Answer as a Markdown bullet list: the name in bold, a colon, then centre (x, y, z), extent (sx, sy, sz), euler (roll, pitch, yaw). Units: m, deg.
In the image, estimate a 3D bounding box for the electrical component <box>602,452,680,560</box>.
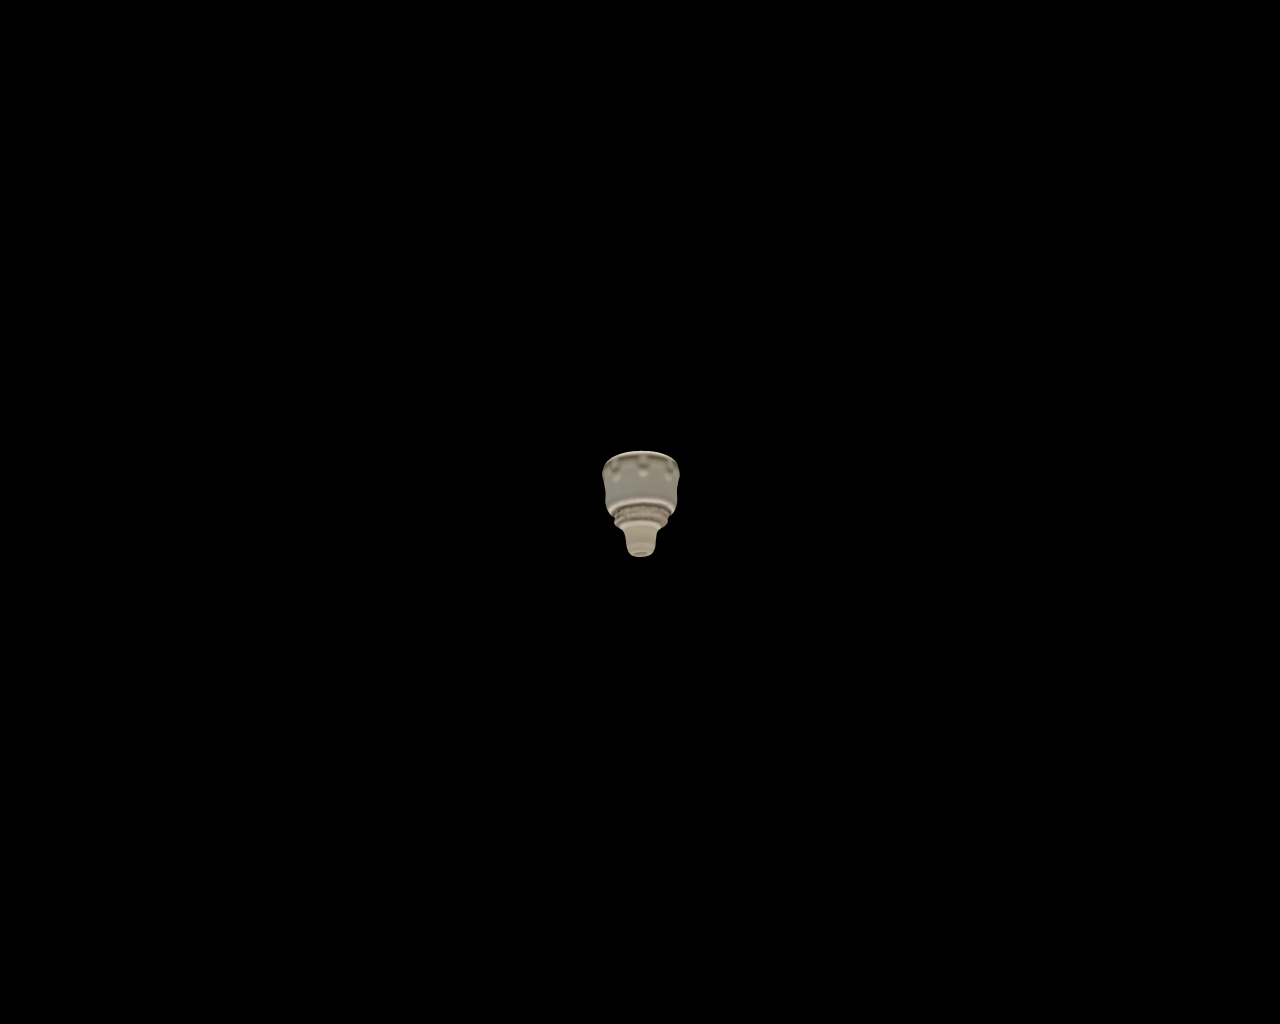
- **electrical component**: centre (0.001, -0.003, 0.650), extent (0.048, 0.062, 0.048), euler (0, -20, 0)
